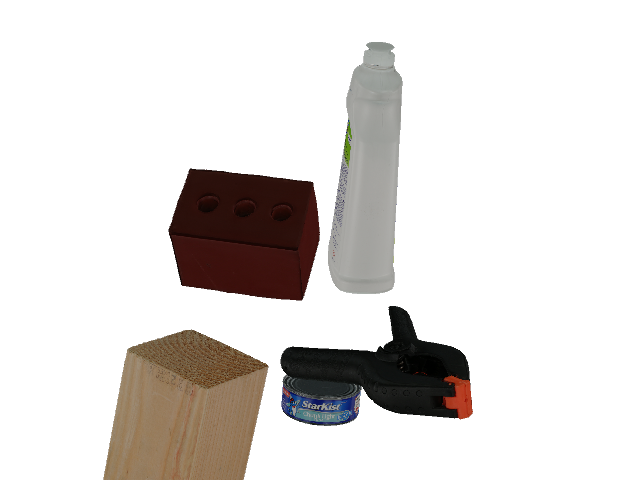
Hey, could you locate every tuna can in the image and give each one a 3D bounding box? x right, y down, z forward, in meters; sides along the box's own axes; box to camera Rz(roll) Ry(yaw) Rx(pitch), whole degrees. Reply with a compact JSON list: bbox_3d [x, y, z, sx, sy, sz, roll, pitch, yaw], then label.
[{"bbox_3d":[0.000,0.169,1.154,0.086,0.034,0.086,4,13,-1],"label":"tuna can"}]

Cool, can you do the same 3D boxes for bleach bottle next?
[{"bbox_3d":[0.051,-0.077,1.101,0.068,0.251,0.102,0,27,-8],"label":"bleach bottle"}]

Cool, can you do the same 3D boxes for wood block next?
[{"bbox_3d":[-0.124,0.193,0.919,0.090,0.206,0.090,21,18,27],"label":"wood block"}]

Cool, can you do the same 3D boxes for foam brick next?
[{"bbox_3d":[-0.043,-0.003,0.632,0.078,0.053,0.051,6,-40,8],"label":"foam brick"}]

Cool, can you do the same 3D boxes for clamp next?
[{"bbox_3d":[0.047,0.097,0.810,0.120,0.039,0.172,-22,19,-17],"label":"clamp"}]
